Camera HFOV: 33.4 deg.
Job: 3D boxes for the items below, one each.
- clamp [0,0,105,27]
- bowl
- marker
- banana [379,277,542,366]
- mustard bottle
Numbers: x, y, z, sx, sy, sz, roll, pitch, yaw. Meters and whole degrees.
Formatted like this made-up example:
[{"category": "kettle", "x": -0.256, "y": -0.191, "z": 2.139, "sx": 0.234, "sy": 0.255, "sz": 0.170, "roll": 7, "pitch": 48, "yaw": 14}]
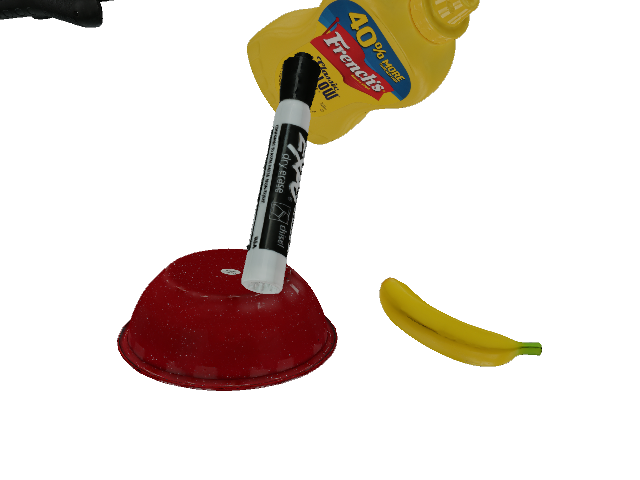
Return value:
[{"category": "clamp", "x": -0.195, "y": -0.188, "z": 0.798, "sx": 0.172, "sy": 0.039, "sz": 0.120, "roll": 12, "pitch": 24, "yaw": 28}, {"category": "bowl", "x": -0.067, "y": 0.047, "z": 0.777, "sx": 0.162, "sy": 0.055, "sz": 0.162, "roll": 1, "pitch": 21, "yaw": -1}, {"category": "marker", "x": -0.017, "y": -0.034, "z": 0.500, "sx": 0.020, "sy": 0.121, "sz": 0.020, "roll": 8, "pitch": -21, "yaw": 3}, {"category": "banana", "x": 0.114, "y": 0.081, "z": 1.030, "sx": 0.069, "sy": 0.037, "sz": 0.198, "roll": 1, "pitch": 18, "yaw": -45}, {"category": "mustard bottle", "x": 0.034, "y": -0.132, "z": 0.723, "sx": 0.192, "sy": 0.096, "sz": 0.058, "roll": -17, "pitch": 22, "yaw": 51}]
